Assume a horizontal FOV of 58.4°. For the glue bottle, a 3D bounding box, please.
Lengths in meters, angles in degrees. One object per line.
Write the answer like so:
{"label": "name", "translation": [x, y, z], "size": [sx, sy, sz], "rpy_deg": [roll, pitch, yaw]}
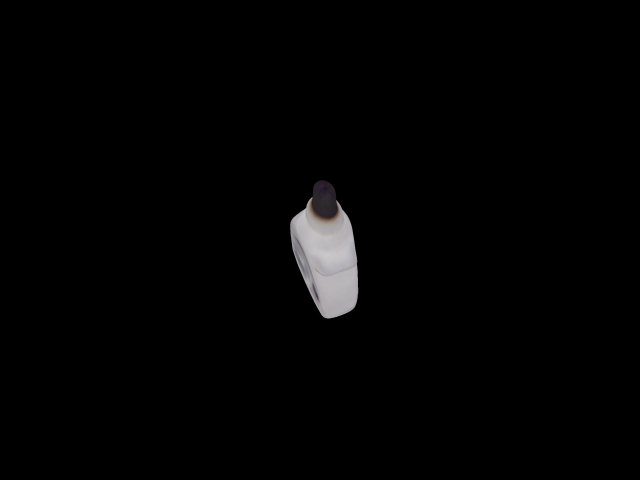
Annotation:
{"label": "glue bottle", "translation": [0.004, 0.001, 0.400], "size": [0.037, 0.173, 0.078], "rpy_deg": [-21, 72, -7]}
